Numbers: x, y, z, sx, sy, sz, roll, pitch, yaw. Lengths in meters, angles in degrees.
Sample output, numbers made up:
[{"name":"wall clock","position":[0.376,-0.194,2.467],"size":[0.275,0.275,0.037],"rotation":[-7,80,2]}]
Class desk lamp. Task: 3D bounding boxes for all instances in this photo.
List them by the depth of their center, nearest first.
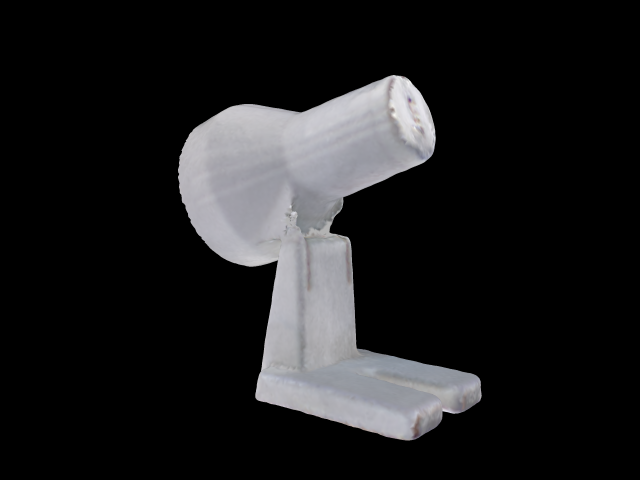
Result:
[{"name":"desk lamp","position":[0.004,0.001,0.400],"size":[0.202,0.213,0.118],"rotation":[3,5,37]}]
